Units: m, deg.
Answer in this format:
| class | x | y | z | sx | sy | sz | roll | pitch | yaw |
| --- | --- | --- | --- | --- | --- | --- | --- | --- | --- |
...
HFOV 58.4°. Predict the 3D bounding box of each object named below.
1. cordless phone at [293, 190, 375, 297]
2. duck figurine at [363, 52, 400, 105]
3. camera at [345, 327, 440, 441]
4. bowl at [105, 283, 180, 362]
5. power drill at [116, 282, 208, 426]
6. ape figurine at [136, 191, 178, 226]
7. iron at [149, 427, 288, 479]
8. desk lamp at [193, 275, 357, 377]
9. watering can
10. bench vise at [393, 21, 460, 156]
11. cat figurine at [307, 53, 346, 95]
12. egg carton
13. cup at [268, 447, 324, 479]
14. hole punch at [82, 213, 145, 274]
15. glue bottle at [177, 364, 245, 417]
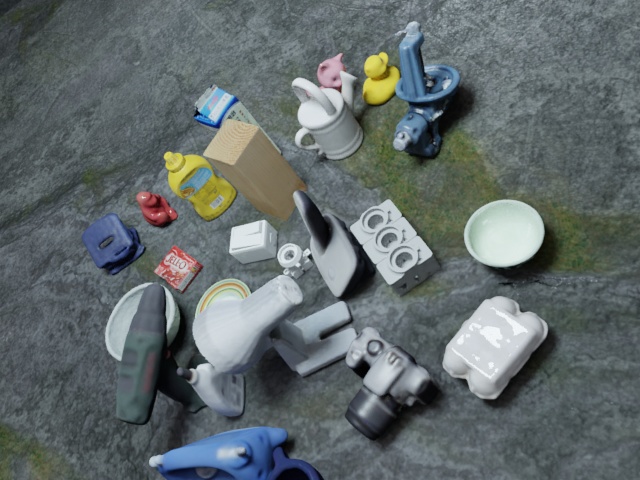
| class | x | y | z | sx | sy | sz | roll | pitch | yaw |
| --- | --- | --- | --- | --- | --- | --- | --- | --- | --- |
| cordless phone | 0.009 | 0.004 | 1.001 | 0.094 | 0.186 | 0.147 | -36 | 52 | 5 |
| duck figurine | 0.120 | -0.347 | 1.212 | 0.077 | 0.086 | 0.105 | 22 | 74 | 35 |
| camera | 0.087 | 0.225 | 0.885 | 0.142 | 0.101 | 0.137 | 34 | 81 | 37 |
| bowl | -0.343 | 0.175 | 1.156 | 0.167 | 0.075 | 0.167 | -13 | 57 | 21 |
| power drill | -0.267 | 0.215 | 1.007 | 0.075 | 0.209 | 0.230 | -2 | 62 | 27 |
| ape figurine | -0.383 | -0.078 | 1.314 | 0.076 | 0.092 | 0.078 | -16 | 56 | 19 |
| iron | -0.185 | 0.359 | 0.922 | 0.257 | 0.142 | 0.118 | -14 | 57 | 20 |
| desk lamp | -0.071 | 0.144 | 0.943 | 0.203 | 0.214 | 0.117 | -28 | 53 | 10 |
| watering can | 0.010 | -0.262 | 1.151 | 0.100 | 0.195 | 0.173 | 11 | 68 | 32 |
| bench vise | 0.189 | -0.270 | 1.045 | 0.121 | 0.220 | 0.207 | -4 | 61 | 26 |
| cat figurine | 0.012 | -0.341 | 1.245 | 0.127 | 0.118 | 0.067 | -31 | 53 | 9 |
| egg carton | 0.258 | 0.158 | 0.854 | 0.150 | 0.070 | 0.107 | -49 | 52 | -6 |
| cup | -0.029 | 0.373 | 0.862 | 0.091 | 0.095 | 0.117 | -35 | 52 | 5 |
| hole punch | -0.475 | 0.008 | 1.313 | 0.108 | 0.091 | 0.101 | -36 | 52 | 5 |
| glue bottle | -0.186 | 0.244 | 0.970 | 0.037 | 0.174 | 0.078 | -14 | 57 | 20 |
